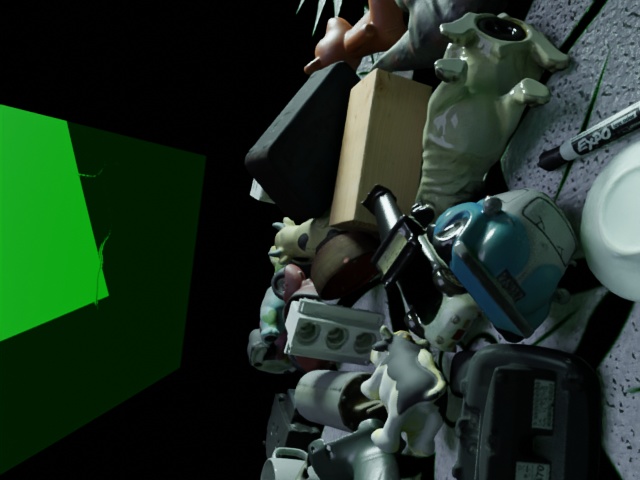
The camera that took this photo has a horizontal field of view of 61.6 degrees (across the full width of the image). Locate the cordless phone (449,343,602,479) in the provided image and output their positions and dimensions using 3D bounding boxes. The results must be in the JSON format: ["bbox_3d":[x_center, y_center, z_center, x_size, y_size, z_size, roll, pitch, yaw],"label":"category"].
[{"bbox_3d":[0.145,0.160,0.458,0.184,0.089,0.146,139,139,-77],"label":"cordless phone"}]

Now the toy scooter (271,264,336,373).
[{"bbox_3d":[-0.002,0.119,0.836,0.135,0.075,0.183,-21,85,38],"label":"toy scooter"}]

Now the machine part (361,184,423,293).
[{"bbox_3d":[0.081,-0.011,0.618,0.139,0.039,0.084,-102,29,-53],"label":"machine part"}]

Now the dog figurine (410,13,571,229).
[{"bbox_3d":[0.156,-0.117,0.560,0.172,0.121,0.190,-51,-18,-35],"label":"dog figurine"}]

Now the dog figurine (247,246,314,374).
[{"bbox_3d":[-0.064,0.117,1.006,0.191,0.108,0.219,119,159,-47],"label":"dog figurine"}]

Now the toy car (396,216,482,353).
[{"bbox_3d":[0.118,0.041,0.606,0.073,0.056,0.202,-62,21,23],"label":"toy car"}]

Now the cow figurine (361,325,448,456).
[{"bbox_3d":[0.091,0.142,0.584,0.167,0.068,0.098,-98,23,-67],"label":"cow figurine"}]

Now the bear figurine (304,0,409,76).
[{"bbox_3d":[0.061,-0.331,0.839,0.196,0.120,0.131,0,106,47],"label":"bear figurine"}]

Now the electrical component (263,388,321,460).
[{"bbox_3d":[-0.048,0.322,0.902,0.115,0.058,0.134,-141,64,-66],"label":"electrical component"}]

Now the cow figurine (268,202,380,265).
[{"bbox_3d":[-0.002,-0.003,0.863,0.195,0.127,0.085,145,137,-59],"label":"cow figurine"}]

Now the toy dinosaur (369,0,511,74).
[{"bbox_3d":[0.160,-0.283,0.613,0.404,0.131,0.192,116,158,-50],"label":"toy dinosaur"}]

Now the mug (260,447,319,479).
[{"bbox_3d":[-0.026,0.343,0.751,0.110,0.107,0.080,-113,39,-63],"label":"mug"}]

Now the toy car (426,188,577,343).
[{"bbox_3d":[0.159,0.007,0.455,0.103,0.109,0.162,-37,5,12],"label":"toy car"}]

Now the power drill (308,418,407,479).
[{"bbox_3d":[0.029,0.278,0.526,0.207,0.232,0.086,-91,-25,-79],"label":"power drill"}]

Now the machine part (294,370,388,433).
[{"bbox_3d":[0.028,0.215,0.726,0.243,0.079,0.079,149,130,-64],"label":"machine part"}]

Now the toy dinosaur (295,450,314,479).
[{"bbox_3d":[0.005,0.392,0.513,0.104,0.199,0.472,66,173,-27],"label":"toy dinosaur"}]

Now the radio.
[{"bbox_3d":[-0.002,-0.152,0.814,0.073,0.131,0.229,-4,46,53],"label":"radio"}]
